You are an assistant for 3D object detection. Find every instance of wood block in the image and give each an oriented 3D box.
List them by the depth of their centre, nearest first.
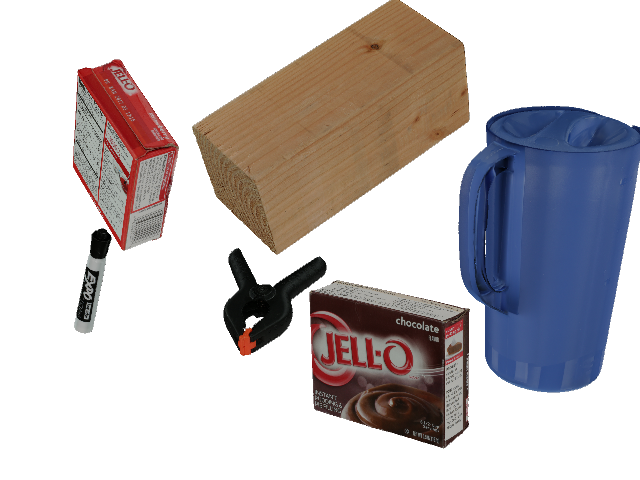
[{"bbox_3d":[0.013,-0.095,0.862,0.206,0.090,0.091,-35,53,-17],"label":"wood block"}]

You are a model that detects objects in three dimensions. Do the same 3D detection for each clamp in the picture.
[{"bbox_3d":[-0.056,0.067,1.243,0.120,0.039,0.171,-4,39,7],"label":"clamp"}]

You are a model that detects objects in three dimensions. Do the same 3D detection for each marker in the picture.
[{"bbox_3d":[-0.222,0.039,1.041,0.020,0.121,0.020,13,33,-9],"label":"marker"}]

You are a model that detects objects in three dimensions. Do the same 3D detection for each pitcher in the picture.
[{"bbox_3d":[0.199,0.011,0.948,0.149,0.243,0.145,4,23,10],"label":"pitcher"}]

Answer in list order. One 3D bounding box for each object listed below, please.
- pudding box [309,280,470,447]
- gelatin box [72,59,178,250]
[{"bbox_3d":[0.046,0.082,0.729,0.114,0.090,0.039,9,21,35],"label":"pudding box"},{"bbox_3d":[-0.117,-0.050,0.631,0.030,0.073,0.089,-21,-29,-29],"label":"gelatin box"}]
